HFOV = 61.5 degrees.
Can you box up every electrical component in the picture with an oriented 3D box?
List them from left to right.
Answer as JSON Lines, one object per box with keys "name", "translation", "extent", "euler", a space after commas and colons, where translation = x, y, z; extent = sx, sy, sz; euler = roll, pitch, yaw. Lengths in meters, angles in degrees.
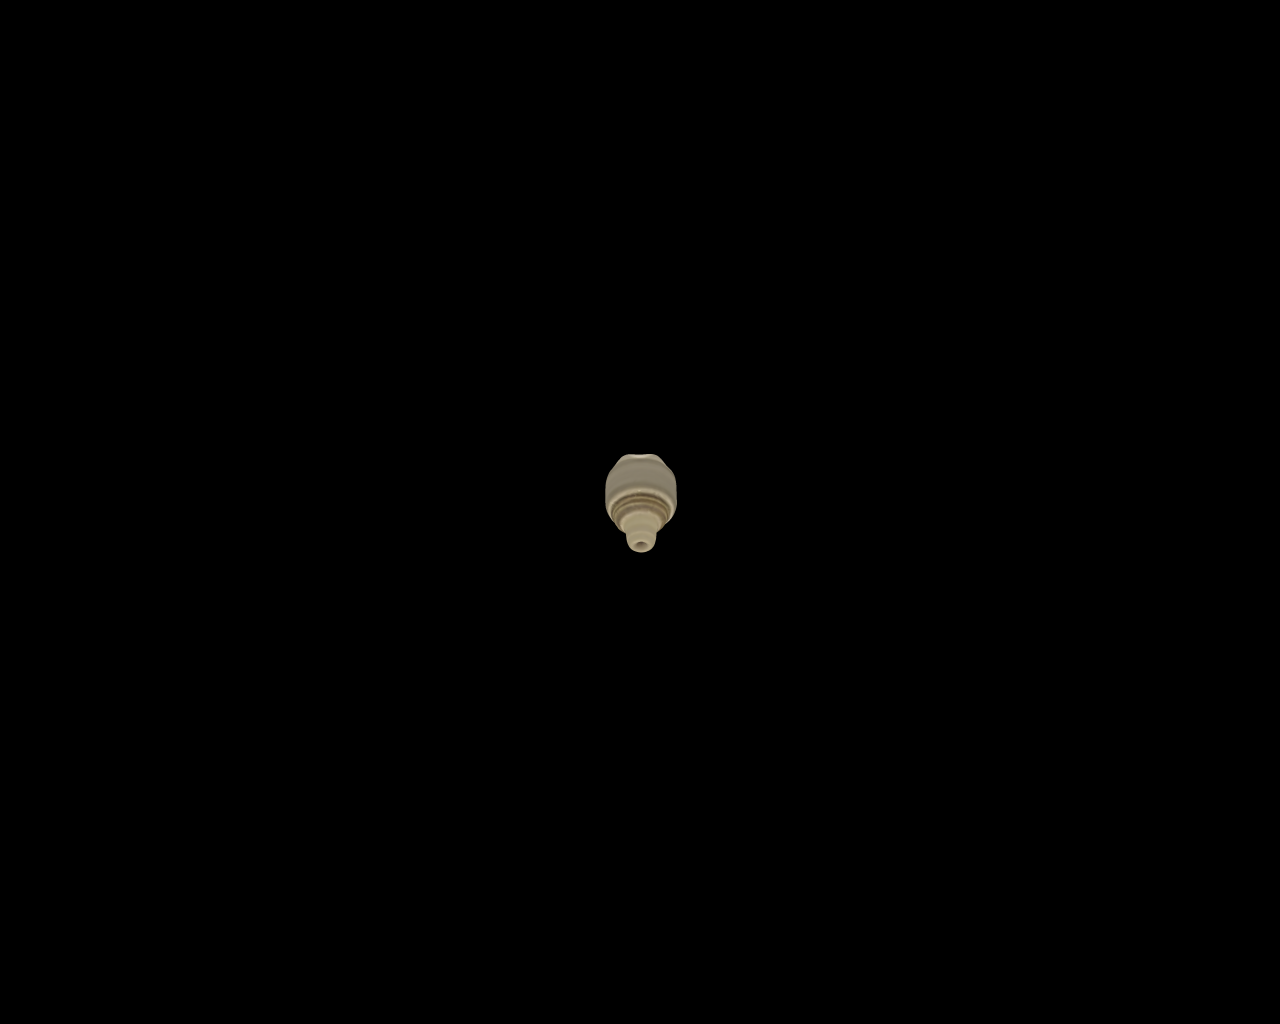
{"name": "electrical component", "translation": [0.001, -0.003, 0.650], "extent": [0.043, 0.062, 0.043], "euler": [0, -40, 0]}
